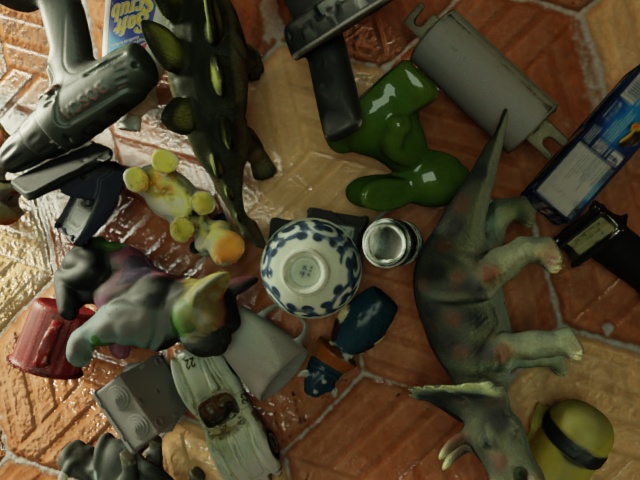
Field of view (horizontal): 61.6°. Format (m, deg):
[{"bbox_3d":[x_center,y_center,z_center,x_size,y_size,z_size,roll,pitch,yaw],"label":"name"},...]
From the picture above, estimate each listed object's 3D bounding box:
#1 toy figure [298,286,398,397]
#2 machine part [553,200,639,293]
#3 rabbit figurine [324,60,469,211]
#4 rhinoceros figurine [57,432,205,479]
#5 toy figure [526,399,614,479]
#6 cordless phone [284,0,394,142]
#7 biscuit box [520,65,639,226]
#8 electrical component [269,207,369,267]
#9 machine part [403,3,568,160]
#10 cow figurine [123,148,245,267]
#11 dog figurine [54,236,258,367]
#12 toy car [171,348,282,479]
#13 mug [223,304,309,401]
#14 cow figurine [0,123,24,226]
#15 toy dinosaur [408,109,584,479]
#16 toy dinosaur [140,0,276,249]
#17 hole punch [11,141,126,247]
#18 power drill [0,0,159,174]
[{"bbox_3d":[0.033,0.128,0.661,0.064,0.058,0.154,41,98,11],"label":"toy figure"},{"bbox_3d":[0.351,0.019,0.628,0.139,0.039,0.084,35,122,1],"label":"machine part"},{"bbox_3d":[0.100,-0.099,0.631,0.159,0.121,0.170,-44,100,-2],"label":"rabbit figurine"},{"bbox_3d":[-0.240,0.307,0.683,0.190,0.073,0.112,29,103,4],"label":"rhinoceros figurine"},{"bbox_3d":[0.268,0.268,0.615,0.082,0.089,0.180,34,90,-2],"label":"toy figure"},{"bbox_3d":[0.037,-0.209,0.578,0.147,0.088,0.184,-22,69,28],"label":"cordless phone"},{"bbox_3d":[0.330,-0.112,0.631,0.059,0.063,0.202,41,92,6],"label":"biscuit box"},{"bbox_3d":[-0.001,-0.002,0.671,0.119,0.048,0.074,5,89,7],"label":"electrical component"},{"bbox_3d":[0.193,-0.187,0.641,0.243,0.079,0.079,45,93,5],"label":"machine part"},{"bbox_3d":[-0.166,-0.032,0.675,0.068,0.098,0.167,-43,100,-11],"label":"cow figurine"},{"bbox_3d":[-0.190,0.060,0.643,0.219,0.108,0.191,-22,74,13],"label":"dog figurine"},{"bbox_3d":[-0.117,0.221,0.674,0.073,0.056,0.201,-28,85,5],"label":"toy car"},{"bbox_3d":[-0.073,0.122,0.661,0.107,0.080,0.109,38,95,17],"label":"mug"},{"bbox_3d":[-0.456,-0.105,0.705,0.127,0.085,0.195,-32,88,-1],"label":"cow figurine"},{"bbox_3d":[0.174,0.071,0.615,0.192,0.131,0.404,-14,85,5],"label":"toy dinosaur"},{"bbox_3d":[-0.129,-0.217,0.616,0.105,0.198,0.471,-15,89,2],"label":"toy dinosaur"},{"bbox_3d":[-0.299,-0.061,0.670,0.116,0.142,0.092,-39,121,-22],"label":"hole punch"},{"bbox_3d":[-0.324,-0.212,0.646,0.232,0.086,0.207,-22,84,11],"label":"power drill"}]
